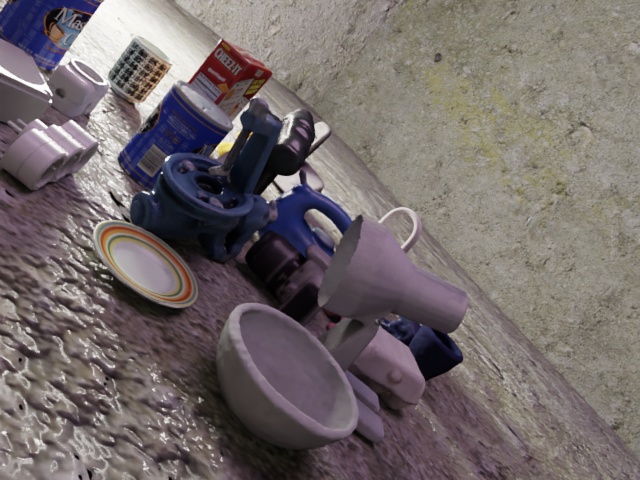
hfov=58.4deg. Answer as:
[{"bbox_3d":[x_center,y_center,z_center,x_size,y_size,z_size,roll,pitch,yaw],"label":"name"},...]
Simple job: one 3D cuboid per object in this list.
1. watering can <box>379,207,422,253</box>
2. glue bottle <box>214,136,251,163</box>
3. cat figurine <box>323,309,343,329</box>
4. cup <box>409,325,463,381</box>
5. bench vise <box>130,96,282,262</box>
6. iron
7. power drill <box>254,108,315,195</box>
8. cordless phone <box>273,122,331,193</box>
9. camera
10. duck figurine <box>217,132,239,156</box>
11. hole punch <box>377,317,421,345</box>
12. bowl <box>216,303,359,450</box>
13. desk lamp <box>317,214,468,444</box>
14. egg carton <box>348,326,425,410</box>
[{"bbox_3d":[0.129,0.013,1.194,0.101,0.194,0.173,47,14,15],"label":"watering can"},{"bbox_3d":[-0.135,-0.099,0.833,0.037,0.173,0.078,51,16,28],"label":"glue bottle"},{"bbox_3d":[0.065,0.096,0.933,0.067,0.117,0.127,37,15,-25],"label":"cat figurine"},{"bbox_3d":[0.192,0.206,1.008,0.091,0.095,0.118,50,15,25],"label":"cup"},{"bbox_3d":[-0.115,-0.082,0.743,0.121,0.219,0.208,46,14,12],"label":"bench vise"},{"bbox_3d":[0.009,0.004,0.998,0.259,0.141,0.118,41,14,-9],"label":"iron"},{"bbox_3d":[-0.087,-0.133,0.992,0.076,0.208,0.229,39,14,-16],"label":"power drill"},{"bbox_3d":[-0.029,-0.184,1.353,0.147,0.185,0.094,51,16,29],"label":"cordless phone"},{"bbox_3d":[-0.033,0.043,0.849,0.137,0.100,0.143,44,14,3],"label":"camera"},{"bbox_3d":[-0.167,-0.200,1.225,0.078,0.086,0.104,40,14,-15],"label":"duck figurine"},{"bbox_3d":[0.183,0.170,1.099,0.109,0.091,0.101,28,20,-46],"label":"hole punch"},{"bbox_3d":[-0.045,0.146,0.569,0.168,0.074,0.167,40,14,-12],"label":"bowl"},{"bbox_3d":[0.062,0.102,0.706,0.204,0.213,0.118,40,14,-13],"label":"desk lamp"},{"bbox_3d":[0.086,0.180,0.841,0.151,0.069,0.107,37,15,-23],"label":"egg carton"}]
